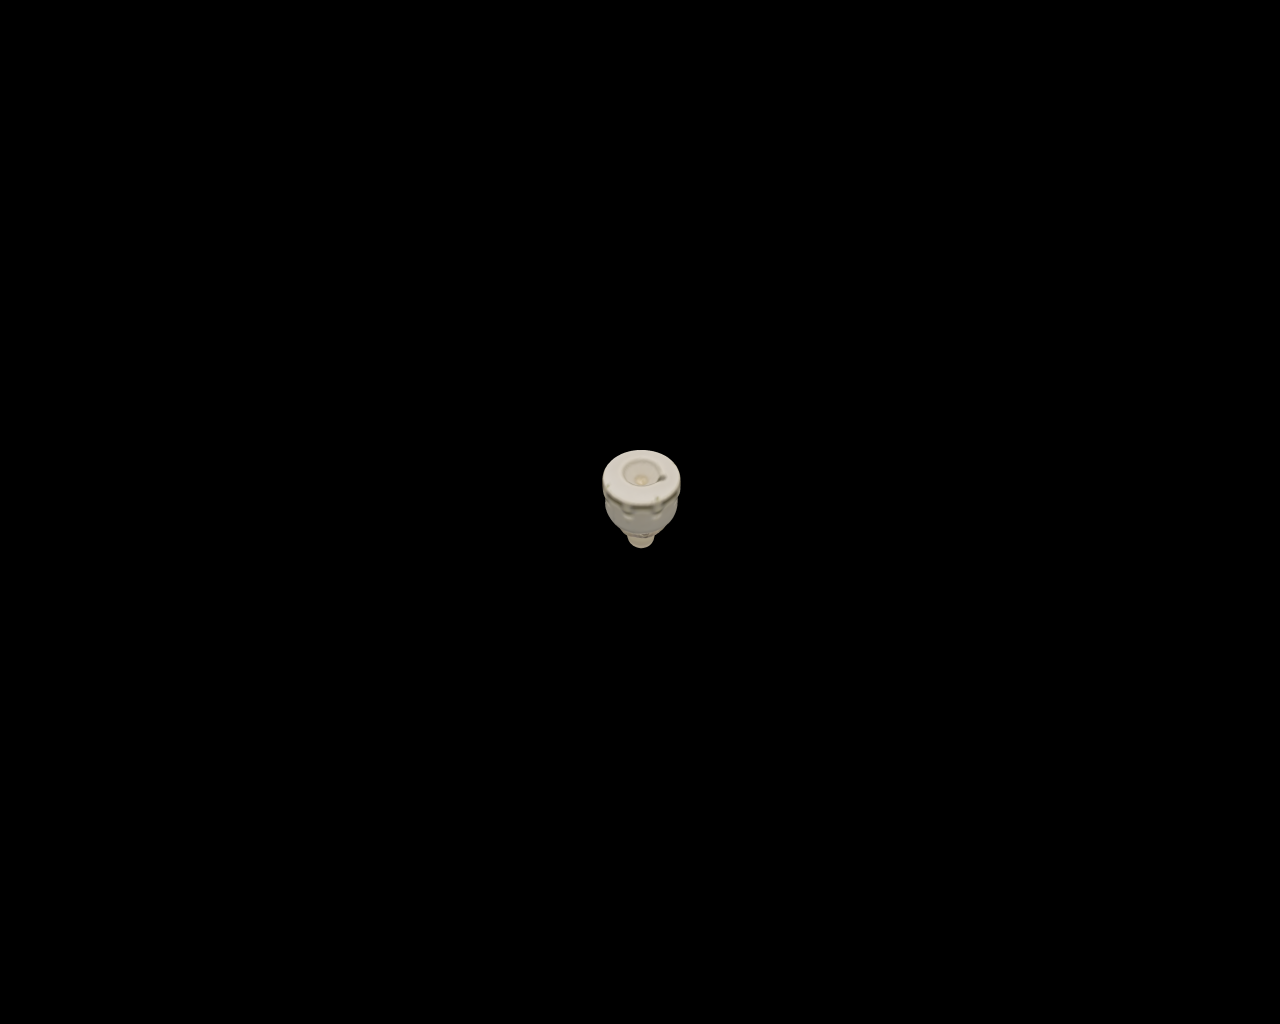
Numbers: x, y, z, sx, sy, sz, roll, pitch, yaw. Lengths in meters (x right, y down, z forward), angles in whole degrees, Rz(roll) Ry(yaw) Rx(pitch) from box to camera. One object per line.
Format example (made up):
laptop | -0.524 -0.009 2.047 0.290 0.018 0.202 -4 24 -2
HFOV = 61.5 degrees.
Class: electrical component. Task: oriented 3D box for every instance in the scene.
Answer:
electrical component | 0.001 -0.003 0.650 0.048 0.048 0.062 0 -44 0
